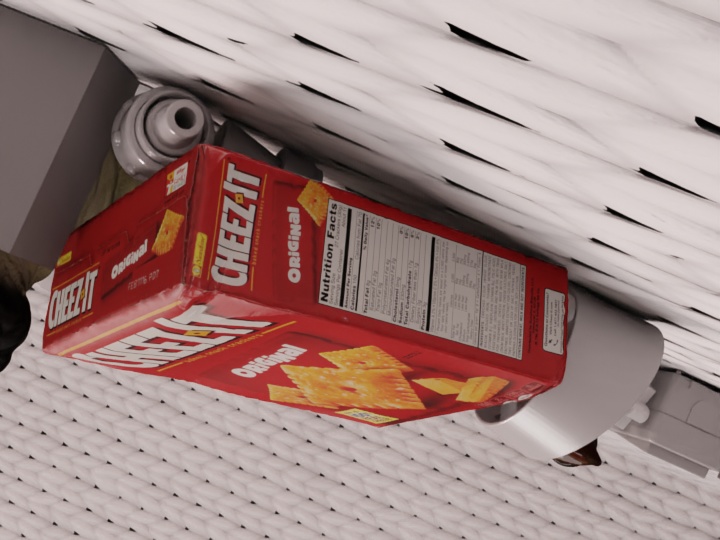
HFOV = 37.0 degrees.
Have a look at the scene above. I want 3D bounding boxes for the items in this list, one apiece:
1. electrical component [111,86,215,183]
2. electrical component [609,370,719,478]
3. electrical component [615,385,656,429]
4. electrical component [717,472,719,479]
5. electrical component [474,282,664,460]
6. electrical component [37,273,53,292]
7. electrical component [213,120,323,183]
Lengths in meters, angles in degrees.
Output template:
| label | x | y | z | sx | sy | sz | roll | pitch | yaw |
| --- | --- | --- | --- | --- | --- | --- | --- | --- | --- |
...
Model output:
| label | x | y | z | sx | sy | sz | roll | pitch | yaw |
| --- | --- | --- | --- | --- | --- | --- | --- | --- | --- |
| electrical component | -0.089 | -0.066 | 0.508 | 0.048 | 0.048 | 0.062 | 25 | 168 | -19 |
| electrical component | 0.224 | 0.109 | 0.790 | 0.062 | 0.061 | 0.096 | 25 | 174 | -11 |
| electrical component | 0.170 | 0.077 | 0.763 | 0.055 | 0.048 | 0.066 | 29 | -163 | -26 |
| electrical component | 0.290 | 0.132 | 0.764 | 0.050 | 0.055 | 0.089 | 25 | 174 | -14 |
| electrical component | 0.111 | 0.056 | 0.590 | 0.064 | 0.099 | 0.099 | 31 | 173 | -14 |
| electrical component | -0.180 | 0.009 | 0.882 | 0.105 | 0.060 | 0.186 | 24 | 179 | 20 |
| electrical component | -0.053 | -0.045 | 0.548 | 0.055 | 0.045 | 0.045 | 25 | 174 | -18 |
